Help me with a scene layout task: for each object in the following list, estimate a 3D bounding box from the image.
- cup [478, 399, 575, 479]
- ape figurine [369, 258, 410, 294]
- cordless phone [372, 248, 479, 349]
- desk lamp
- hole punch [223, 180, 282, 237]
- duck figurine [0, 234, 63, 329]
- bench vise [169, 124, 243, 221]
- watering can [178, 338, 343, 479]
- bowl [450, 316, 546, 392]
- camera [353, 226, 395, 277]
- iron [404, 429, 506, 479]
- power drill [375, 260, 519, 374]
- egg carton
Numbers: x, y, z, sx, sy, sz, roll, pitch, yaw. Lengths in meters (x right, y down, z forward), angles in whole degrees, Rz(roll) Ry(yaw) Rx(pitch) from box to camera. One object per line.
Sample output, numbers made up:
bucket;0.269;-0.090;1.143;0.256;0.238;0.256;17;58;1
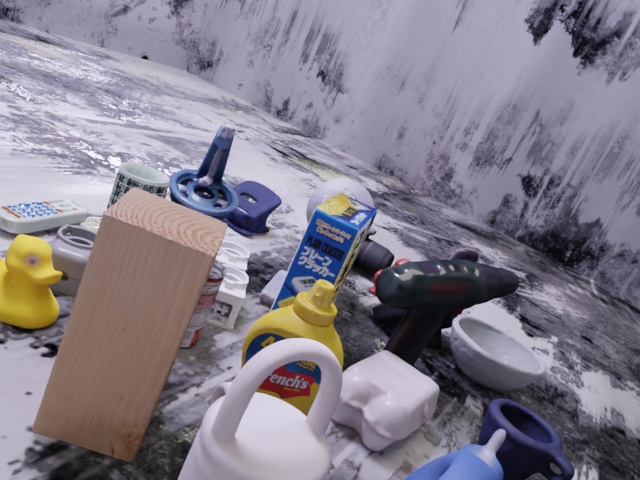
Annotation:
cup;0.231;0.259;0.670;0.092;0.095;0.117;11;21;-39
ape figurine;0.152;0.077;1.139;0.076;0.092;0.077;14;19;-32
cordless phone;0.189;0.086;0.994;0.148;0.185;0.093;11;21;-39
desk lamp;0.009;0.003;0.948;0.118;0.213;0.203;25;16;3
hole punch;-0.147;-0.069;1.175;0.108;0.091;0.101;31;17;23
duck figurine;-0.319;0.034;0.612;0.104;0.086;0.078;28;17;14
bench vise;-0.205;-0.113;0.999;0.122;0.220;0.206;14;19;-31
watering can;-0.038;0.161;0.416;0.172;0.194;0.101;34;19;30
bowl;0.285;0.202;0.964;0.167;0.075;0.167;22;16;-7
camera;0.085;0.019;1.211;0.136;0.101;0.143;29;17;16
iron;0.079;0.237;0.439;0.118;0.141;0.259;32;18;26
power drill;0.160;0.117;0.814;0.230;0.208;0.075;13;19;-33
egg carton;0.081;0.195;0.704;0.107;0.069;0.151;32;18;25
